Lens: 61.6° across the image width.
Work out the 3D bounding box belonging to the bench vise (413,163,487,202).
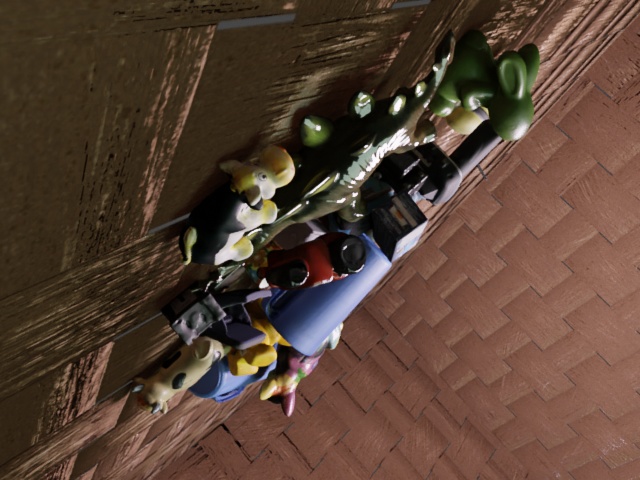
[{"bbox_3d":[0.224,-0.126,1.151,0.241,0.129,0.223,-31,-173,41],"label":"bench vise"}]

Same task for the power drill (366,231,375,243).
[{"bbox_3d":[0.100,0.012,1.372,0.207,0.086,0.232,-43,170,-17],"label":"power drill"}]

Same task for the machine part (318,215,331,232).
[{"bbox_3d":[-0.002,-0.003,1.050,0.179,0.056,0.179,-40,167,-11],"label":"machine part"}]

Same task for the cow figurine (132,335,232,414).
[{"bbox_3d":[-0.265,0.249,1.006,0.195,0.085,0.127,-42,174,5],"label":"cow figurine"}]

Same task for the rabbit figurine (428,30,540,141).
[{"bbox_3d":[0.280,-0.243,0.856,0.121,0.170,0.159,-34,166,-37],"label":"rabbit figurine"}]

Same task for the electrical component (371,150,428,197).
[{"bbox_3d":[0.114,-0.113,0.907,0.058,0.115,0.134,-43,168,-22],"label":"electrical component"}]

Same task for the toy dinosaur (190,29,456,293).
[{"bbox_3d":[0.004,-0.084,0.709,0.471,0.105,0.198,-47,161,23],"label":"toy dinosaur"}]

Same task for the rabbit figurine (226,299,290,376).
[{"bbox_3d":[-0.113,0.190,1.117,0.173,0.162,0.121,-6,145,-34],"label":"rabbit figurine"}]

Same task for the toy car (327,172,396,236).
[{"bbox_3d":[0.055,-0.066,0.895,0.109,0.103,0.161,-26,168,-11],"label":"toy car"}]

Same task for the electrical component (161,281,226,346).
[{"bbox_3d":[-0.192,0.101,0.799,0.075,0.047,0.119,-38,-155,-10],"label":"electrical component"}]

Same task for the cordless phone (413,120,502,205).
[{"bbox_3d":[0.230,-0.172,0.998,0.184,0.147,0.088,-45,159,16],"label":"cordless phone"}]

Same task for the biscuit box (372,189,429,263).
[{"bbox_3d":[0.123,-0.017,0.860,0.059,0.063,0.202,-35,169,-3],"label":"biscuit box"}]

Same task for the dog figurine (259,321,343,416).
[{"bbox_3d":[-0.051,0.271,1.197,0.191,0.108,0.219,-38,-159,49],"label":"dog figurine"}]

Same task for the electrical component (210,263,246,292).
[{"bbox_3d":[-0.148,0.054,0.858,0.063,0.021,0.094,-42,167,-6],"label":"electrical component"}]

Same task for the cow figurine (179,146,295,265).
[{"bbox_3d":[-0.100,-0.038,0.604,0.098,0.068,0.167,-18,152,-50],"label":"cow figurine"}]

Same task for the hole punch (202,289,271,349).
[{"bbox_3d":[-0.150,0.118,0.901,0.142,0.116,0.092,-10,113,-72],"label":"hole punch"}]

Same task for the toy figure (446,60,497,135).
[{"bbox_3d":[0.318,-0.282,1.037,0.180,0.089,0.082,-40,161,-5],"label":"toy figure"}]

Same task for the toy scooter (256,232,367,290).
[{"bbox_3d":[-0.025,0.037,0.838,0.184,0.075,0.135,-17,-177,-38],"label":"toy scooter"}]
